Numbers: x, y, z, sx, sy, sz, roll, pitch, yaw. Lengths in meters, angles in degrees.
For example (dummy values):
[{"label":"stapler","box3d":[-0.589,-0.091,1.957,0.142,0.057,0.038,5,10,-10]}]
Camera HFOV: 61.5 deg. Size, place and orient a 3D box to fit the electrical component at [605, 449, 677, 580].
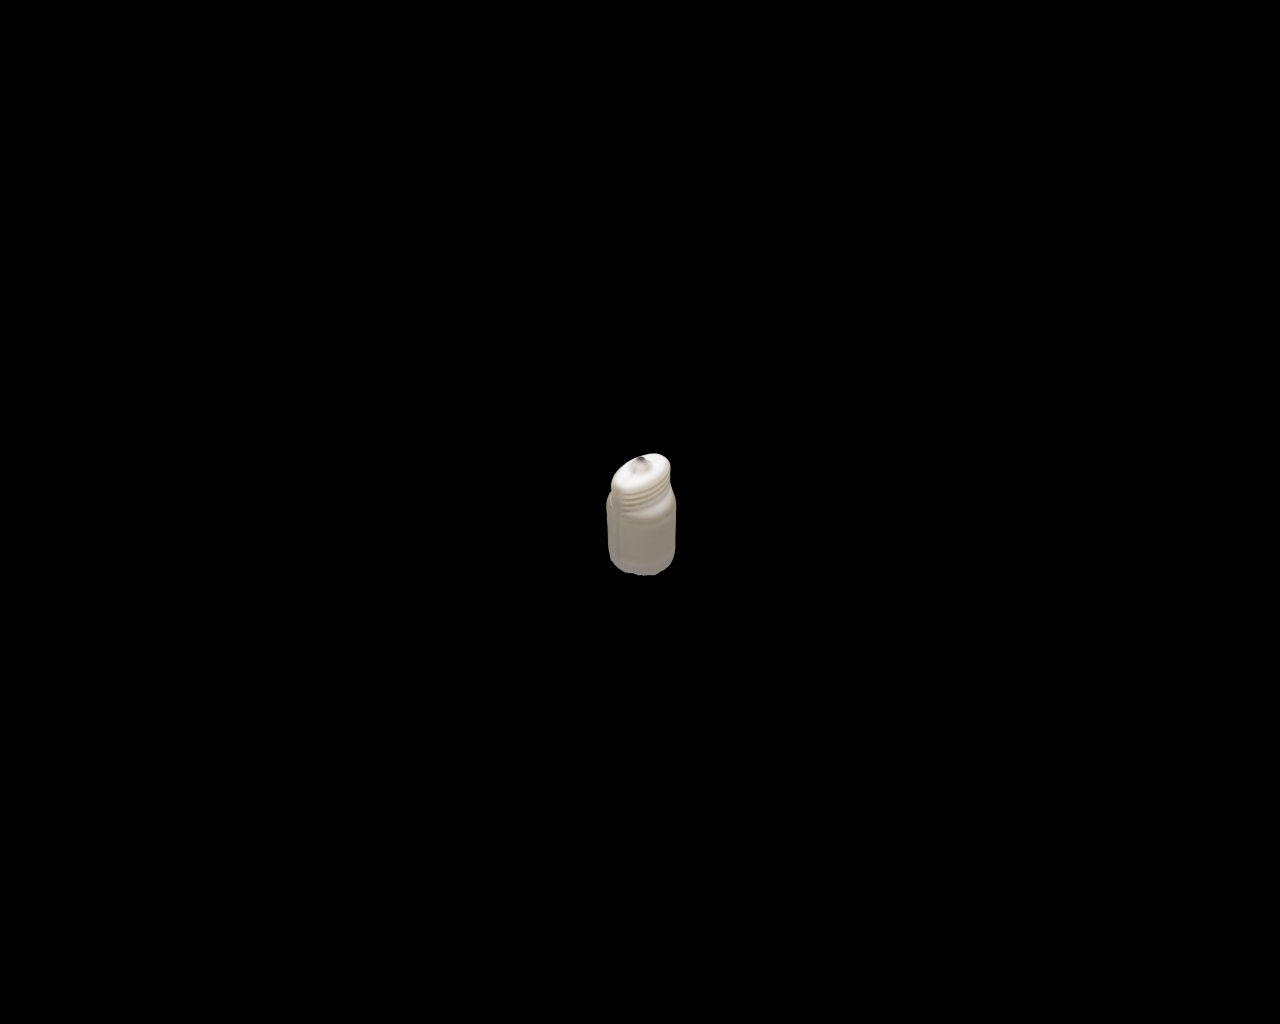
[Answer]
[{"label":"electrical component","box3d":[0.001,-0.003,0.650,0.043,0.080,0.043,0,42,0]}]
